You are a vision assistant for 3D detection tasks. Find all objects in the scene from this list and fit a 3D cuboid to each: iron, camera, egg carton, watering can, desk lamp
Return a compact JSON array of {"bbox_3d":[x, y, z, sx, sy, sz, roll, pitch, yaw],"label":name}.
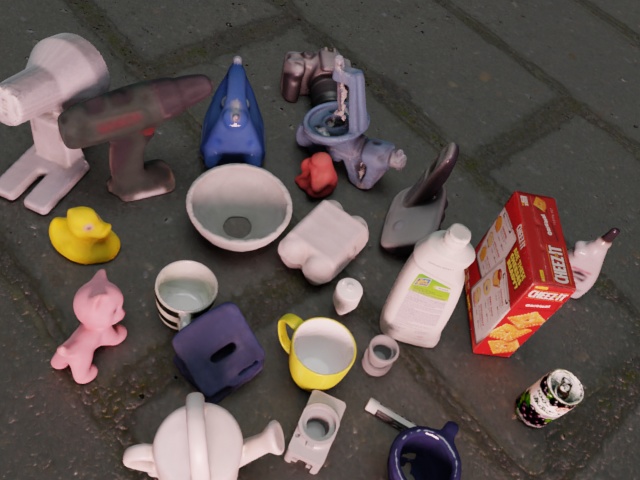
[{"bbox_3d":[-0.153,-0.249,1.034,0.119,0.141,0.258,2,55,-11],"label":"iron"},{"bbox_3d":[-0.001,-0.312,1.139,0.143,0.101,0.136,1,55,-11],"label":"camera"},{"bbox_3d":[0.009,0.003,0.935,0.107,0.069,0.150,34,55,13],"label":"egg carton"},{"bbox_3d":[-0.131,0.237,0.658,0.173,0.194,0.100,-21,61,-25],"label":"watering can"},{"bbox_3d":[-0.419,-0.185,0.884,0.118,0.213,0.203,22,53,4],"label":"desk lamp"}]

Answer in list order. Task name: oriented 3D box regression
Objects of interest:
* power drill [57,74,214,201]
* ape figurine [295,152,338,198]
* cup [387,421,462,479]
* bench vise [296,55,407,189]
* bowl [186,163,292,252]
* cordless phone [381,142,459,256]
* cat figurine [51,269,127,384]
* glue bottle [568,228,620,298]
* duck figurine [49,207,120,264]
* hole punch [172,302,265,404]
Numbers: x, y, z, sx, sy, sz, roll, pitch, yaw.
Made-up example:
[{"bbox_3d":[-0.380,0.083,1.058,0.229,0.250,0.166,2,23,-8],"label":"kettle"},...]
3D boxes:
[{"bbox_3d":[-0.280,-0.161,0.901,0.230,0.208,0.075,-17,60,-23],"label":"power drill"},{"bbox_3d":[-0.002,-0.120,1.006,0.076,0.092,0.078,9,53,-6],"label":"ape figurine"},{"bbox_3d":[0.131,0.289,0.741,0.091,0.095,0.118,39,56,16],"label":"cup"},{"bbox_3d":[0.067,-0.211,1.007,0.207,0.220,0.121,17,53,0],"label":"bench vise"},{"bbox_3d":[-0.131,-0.041,0.932,0.167,0.075,0.167,6,54,-8],"label":"bowl"},{"bbox_3d":[0.173,-0.065,0.949,0.094,0.185,0.147,18,53,1],"label":"cordless phone"},{"bbox_3d":[-0.304,0.108,0.760,0.067,0.118,0.128,24,53,5],"label":"cat figurine"},{"bbox_3d":[0.438,0.032,0.945,0.078,0.173,0.037,19,53,2],"label":"glue bottle"},{"bbox_3d":[-0.356,-0.017,0.858,0.104,0.086,0.077,18,53,1],"label":"duck figurine"},{"bbox_3d":[-0.135,0.153,0.782,0.109,0.091,0.101,-33,67,-30],"label":"hole punch"}]
